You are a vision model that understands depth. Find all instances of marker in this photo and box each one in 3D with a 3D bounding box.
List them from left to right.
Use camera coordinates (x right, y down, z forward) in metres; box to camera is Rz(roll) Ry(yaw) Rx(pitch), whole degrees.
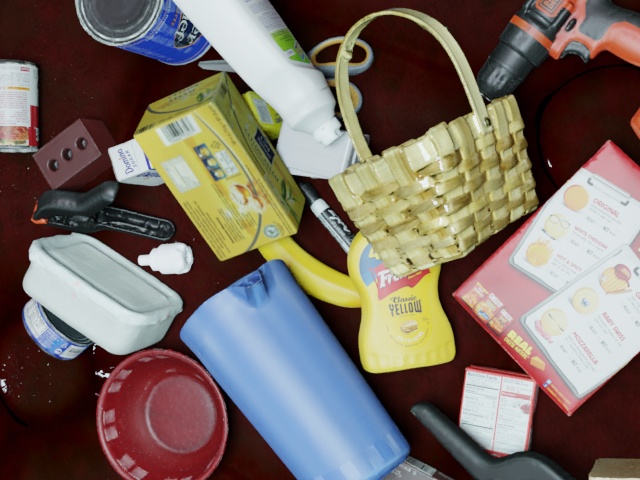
[{"bbox_3d":[0.016,-0.016,1.145,0.020,0.020,0.121,-43,77,15],"label":"marker"}]

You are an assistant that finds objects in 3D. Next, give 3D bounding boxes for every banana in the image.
[{"bbox_3d":[-0.023,0.011,1.149,0.070,0.037,0.198,-43,78,15],"label":"banana"}]

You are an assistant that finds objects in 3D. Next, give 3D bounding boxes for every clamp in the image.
[{"bbox_3d":[-0.251,-0.028,1.210,0.172,0.120,0.039,-1,60,39],"label":"clamp"},{"bbox_3d":[0.169,0.236,1.024,0.210,0.036,0.164,-8,85,36],"label":"clamp"}]

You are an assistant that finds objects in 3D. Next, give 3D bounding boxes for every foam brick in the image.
[{"bbox_3d":[-0.278,-0.097,1.229,0.078,0.051,0.053,-35,80,16],"label":"foam brick"}]

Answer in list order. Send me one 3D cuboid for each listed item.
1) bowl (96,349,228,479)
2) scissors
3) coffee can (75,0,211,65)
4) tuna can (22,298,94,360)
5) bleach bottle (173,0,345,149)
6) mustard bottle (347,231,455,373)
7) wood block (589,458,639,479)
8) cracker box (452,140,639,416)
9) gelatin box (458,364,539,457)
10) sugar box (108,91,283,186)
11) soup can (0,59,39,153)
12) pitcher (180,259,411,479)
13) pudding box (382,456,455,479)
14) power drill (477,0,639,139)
[{"bbox_3d":[-0.167,0.199,1.193,0.162,0.055,0.162,0,91,19],"label":"bowl"},{"bbox_3d":[-0.035,-0.168,1.162,0.202,0.016,0.096,-10,88,19],"label":"scissors"},{"bbox_3d":[-0.182,-0.249,1.146,0.103,0.140,0.103,0,91,19],"label":"coffee can"},{"bbox_3d":[-0.297,0.095,1.221,0.034,0.086,0.086,-40,79,17],"label":"tuna can"},{"bbox_3d":[-0.065,-0.196,1.053,0.068,0.102,0.251,-36,93,27],"label":"bleach bottle"},{"bbox_3d":[0.079,0.036,1.098,0.096,0.058,0.191,-8,87,-6],"label":"mustard bottle"},{"bbox_3d":[0.309,0.318,1.011,0.090,0.090,0.206,-3,90,20],"label":"wood block"},{"bbox_3d":[0.263,0.037,1.033,0.164,0.072,0.214,47,104,12],"label":"cracker box"},{"bbox_3d":[0.181,0.176,1.085,0.073,0.030,0.089,8,92,20],"label":"gelatin box"},{"bbox_3d":[-0.129,-0.106,1.155,0.176,0.093,0.048,-22,82,19],"label":"sugar box"},{"bbox_3d":[-0.364,-0.155,1.249,0.069,0.068,0.102,-1,90,19],"label":"soup can"},{"bbox_3d":[-0.023,0.153,1.086,0.145,0.149,0.243,-43,76,19],"label":"pitcher"},{"bbox_3d":[0.108,0.284,1.107,0.113,0.039,0.090,27,99,17],"label":"pudding box"},{"bbox_3d":[0.268,-0.173,1.034,0.188,0.057,0.184,40,103,14],"label":"power drill"}]
